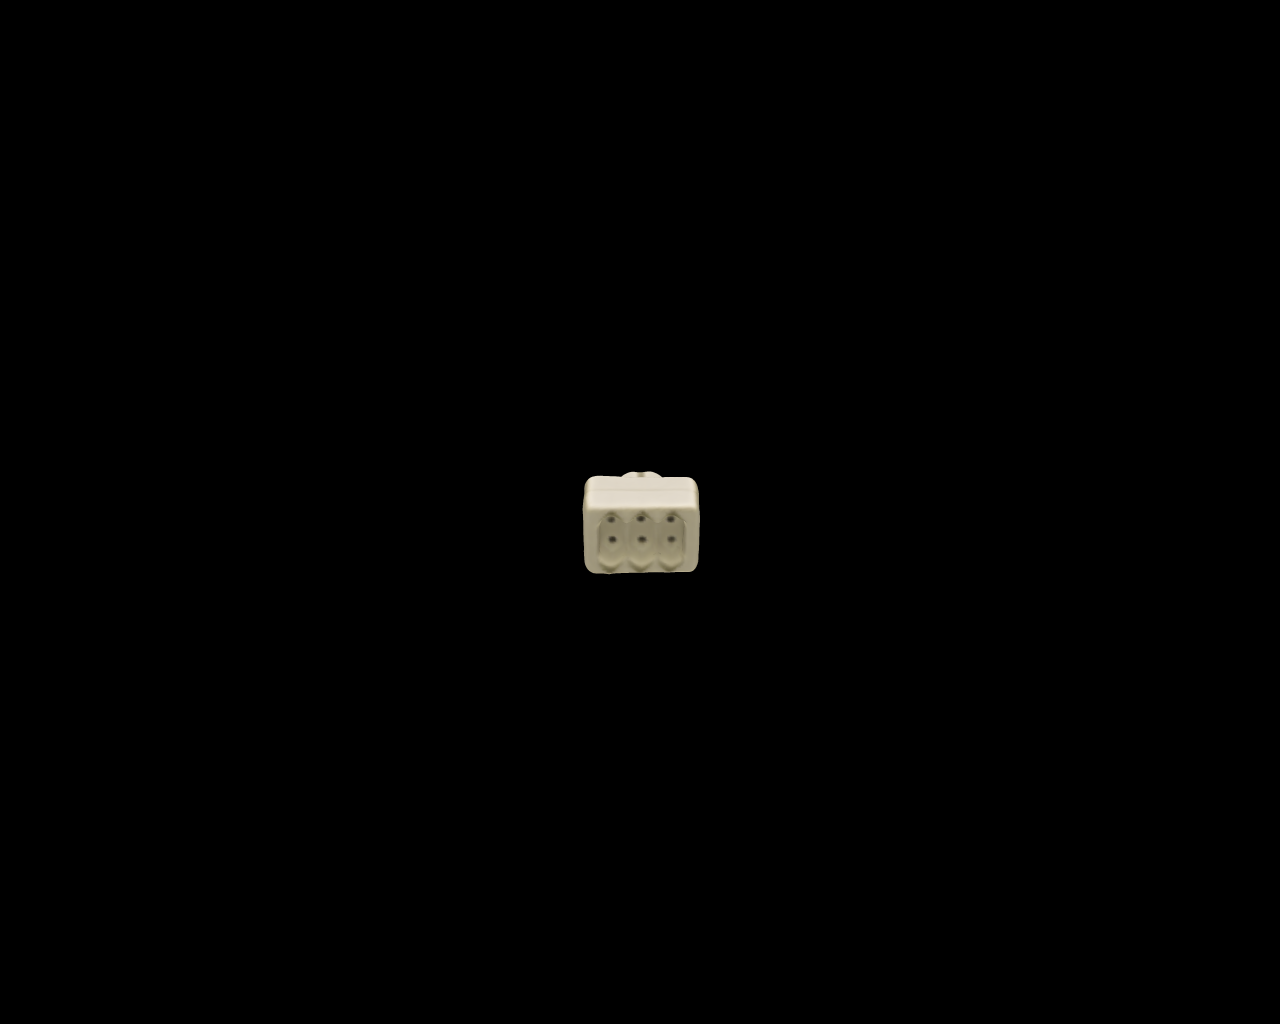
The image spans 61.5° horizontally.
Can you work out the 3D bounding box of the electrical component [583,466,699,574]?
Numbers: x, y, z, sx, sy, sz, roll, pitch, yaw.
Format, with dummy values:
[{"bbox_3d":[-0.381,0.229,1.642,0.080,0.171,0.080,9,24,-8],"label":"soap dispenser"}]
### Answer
[{"bbox_3d":[0.001,-0.003,0.650,0.066,0.047,0.077,0,32,0],"label":"electrical component"}]
